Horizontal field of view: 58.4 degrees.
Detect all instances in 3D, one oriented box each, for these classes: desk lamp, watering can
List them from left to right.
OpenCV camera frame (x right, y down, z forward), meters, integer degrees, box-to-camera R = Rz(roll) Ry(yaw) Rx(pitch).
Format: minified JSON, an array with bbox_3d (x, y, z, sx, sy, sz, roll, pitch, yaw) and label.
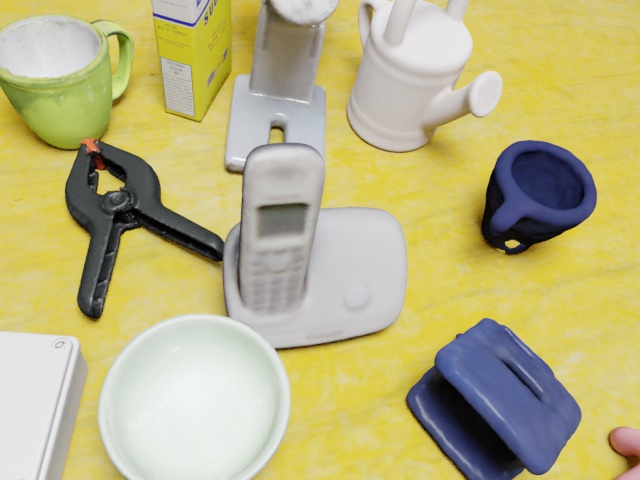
[{"bbox_3d":[-0.022,-0.198,0.521,0.118,0.213,0.203,5,57,-8],"label":"desk lamp"},{"bbox_3d":[0.099,-0.180,0.546,0.172,0.194,0.101,32,57,10],"label":"watering can"}]

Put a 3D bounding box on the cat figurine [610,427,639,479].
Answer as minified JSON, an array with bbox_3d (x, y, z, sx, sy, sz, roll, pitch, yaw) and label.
[{"bbox_3d":[0.297,0.163,0.411,0.128,0.118,0.067,13,56,-3],"label":"cat figurine"}]

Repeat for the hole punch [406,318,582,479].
[{"bbox_3d":[0.134,0.113,0.426,0.101,0.091,0.108,-33,69,-27],"label":"hole punch"}]

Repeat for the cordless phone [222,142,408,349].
[{"bbox_3d":[0.004,0.001,0.415,0.148,0.185,0.094,-8,59,-16],"label":"cordless phone"}]

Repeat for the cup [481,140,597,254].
[{"bbox_3d":[0.180,-0.022,0.520,0.118,0.095,0.091,-37,71,-29],"label":"cup"}]
